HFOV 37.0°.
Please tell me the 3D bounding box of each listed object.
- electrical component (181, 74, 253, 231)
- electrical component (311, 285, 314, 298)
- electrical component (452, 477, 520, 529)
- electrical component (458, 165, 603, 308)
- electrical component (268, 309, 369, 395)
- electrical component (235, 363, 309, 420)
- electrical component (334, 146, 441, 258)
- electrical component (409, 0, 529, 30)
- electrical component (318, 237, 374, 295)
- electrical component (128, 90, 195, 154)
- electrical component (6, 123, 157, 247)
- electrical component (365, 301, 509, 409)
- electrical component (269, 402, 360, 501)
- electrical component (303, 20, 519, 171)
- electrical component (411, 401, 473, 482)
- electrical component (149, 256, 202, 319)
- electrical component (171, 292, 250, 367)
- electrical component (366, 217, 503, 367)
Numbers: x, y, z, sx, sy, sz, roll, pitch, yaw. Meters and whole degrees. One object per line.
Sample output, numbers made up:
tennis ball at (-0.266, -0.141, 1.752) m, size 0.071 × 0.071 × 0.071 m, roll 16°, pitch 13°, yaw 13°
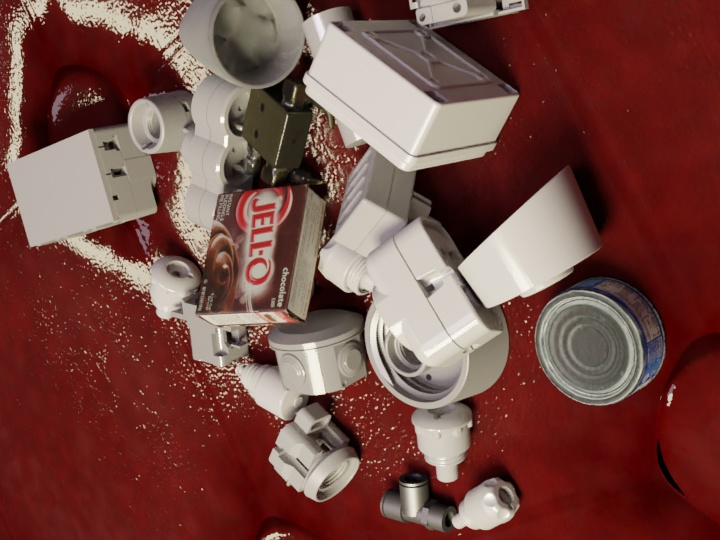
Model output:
electrical component at (-0.131, -0.104, 0.941) m, size 0.074 × 0.052 × 0.138 m, roll 24°, pitch 118°, yaw 34°
electrical component at (-0.073, 0.014, 0.927) m, size 0.047 × 0.055 × 0.055 m, roll -24°, pitch 87°, yaw 39°
electrical component at (0.095, 0.188, 0.847) m, size 0.061 × 0.035 × 0.035 m, roll -42°, pitch 75°, yaw 42°
electrical component at (0.113, -0.019, 0.728) m, size 0.099 × 0.099 × 0.064 m, roll -30°, pitch 89°, yaw 42°
electrical component at (-0.033, 0.066, 0.891) m, size 0.080 × 0.080 × 0.051 m, roll 2°, pitch 109°, yaw 41°
electrical component at (-0.081, 0.104, 0.969) m, size 0.078 × 0.040 × 0.040 m, roll 25°, pitch 118°, yaw 33°
electrical component at (0.029, -0.045, 0.814) m, size 0.076 × 0.083 × 0.047 m, roll 28°, pitch 129°, yaw -14°
electrical component at (0.070, -0.191, 0.734) m, size 0.081 × 0.064 × 0.042 m, roll -3°, pitch 100°, yaw 42°
electrical component at (0.000, 0.000, 0.866) m, size 0.062 × 0.043 × 0.043 m, roll 36°, pitch 124°, yaw 26°
electrical component at (-0.177, -0.133, 0.975) m, size 0.055 × 0.047 × 0.055 m, roll 13°, pitch 111°, yaw 38°
electrical component at (-0.274, -0.083, 1.065) m, size 0.150 × 0.062 × 0.089 m, roll -11°, pitch 95°, yaw 42°
electrical component at (0.052, 0.054, 0.825) m, size 0.108 × 0.060 × 0.108 m, roll 13°, pitch 111°, yaw 38°
electrical component at (-0.038, 0.164, 0.940) m, size 0.057 × 0.058 × 0.078 m, roll 42°, pitch 126°, yaw 27°
electrical component at (0.036, -0.125, 0.753) m, size 0.109 × 0.109 × 0.056 m, roll 41°, pitch 123°, yaw 24°
electrical component at (0.067, 0.137, 0.850) m, size 0.048 × 0.048 × 0.062 m, roll 10°, pitch 116°, yaw 39°
electrical component at (-0.181, 0.020, 1.029) m, size 0.048 × 0.048 × 0.062 m, roll 45°, pitch 135°, yaw 22°
electrical component at (-0.132, 0.053, 0.997) m, size 0.081 × 0.042 × 0.063 m, roll 11°, pitch 112°, yaw 39°
electrical component at (0.049, 0.018, 0.759) m, size 0.059 × 0.054 × 0.095 m, roll -36°, pitch 72°, yaw 18°
